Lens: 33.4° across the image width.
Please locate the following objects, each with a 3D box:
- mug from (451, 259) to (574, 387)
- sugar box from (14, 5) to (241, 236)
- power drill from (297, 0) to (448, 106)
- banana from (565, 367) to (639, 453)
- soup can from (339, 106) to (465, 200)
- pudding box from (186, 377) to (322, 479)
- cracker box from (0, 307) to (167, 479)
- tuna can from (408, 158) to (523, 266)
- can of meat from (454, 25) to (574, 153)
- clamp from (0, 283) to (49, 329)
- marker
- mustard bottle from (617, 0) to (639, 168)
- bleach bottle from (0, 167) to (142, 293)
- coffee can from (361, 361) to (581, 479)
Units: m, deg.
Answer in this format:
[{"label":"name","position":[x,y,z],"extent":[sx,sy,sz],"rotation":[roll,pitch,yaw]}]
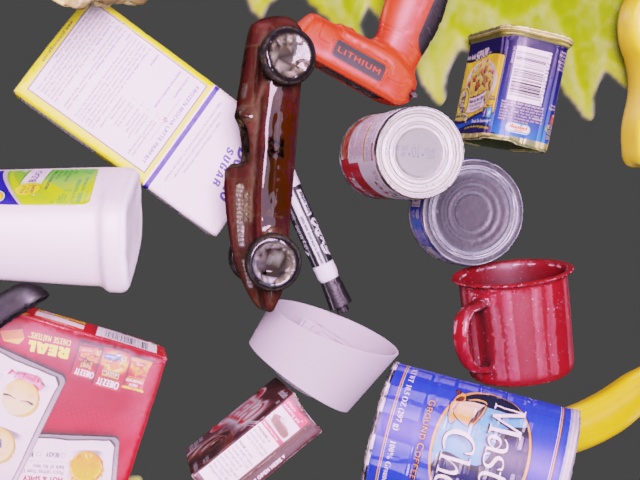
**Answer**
[{"label":"mug","position":[0.144,0.066,0.816],"extent":[0.117,0.093,0.081],"rotation":[-16,103,-44]},{"label":"sugar box","position":[-0.123,-0.090,0.781],"extent":[0.176,0.048,0.093],"rotation":[37,84,-14]},{"label":"power drill","position":[0.047,-0.209,0.791],"extent":[0.184,0.057,0.188],"rotation":[28,93,-14]},{"label":"banana","position":[0.191,0.142,0.862],"extent":[0.197,0.037,0.069],"rotation":[-4,94,-12]},{"label":"soup can","position":[0.059,-0.063,0.790],"extent":[0.068,0.102,0.068],"rotation":[-1,93,-13]},{"label":"pudding box","position":[-0.050,0.145,0.773],"extent":[0.090,0.113,0.039],"rotation":[-39,96,-8]},{"label":"cracker box","position":[-0.219,0.156,0.760],"extent":[0.164,0.072,0.214],"rotation":[18,90,-10]},{"label":"tuna can","position":[0.115,-0.022,0.839],"extent":[0.086,0.034,0.086],"rotation":[-1,93,-12]},{"label":"can of meat","position":[0.142,-0.112,0.806],"extent":[0.057,0.102,0.084],"rotation":[11,93,-13]},{"label":"clamp","position":[-0.277,0.113,0.694],"extent":[0.210,0.036,0.164],"rotation":[-2,89,2]},{"label":"marker","position":[-0.005,0.001,0.822],"extent":[0.020,0.020,0.121],"rotation":[-25,97,-10]},{"label":"mustard bottle","position":[0.287,-0.156,0.855],"extent":[0.096,0.058,0.191],"rotation":[-5,94,-12]},{"label":"bleach bottle","position":[-0.251,-0.011,0.720],"extent":[0.250,0.102,0.068],"rotation":[1,115,-3]},{"label":"coffee can","position":[0.110,0.156,0.786],"extent":[0.140,0.102,0.103],"rotation":[14,90,11]}]
